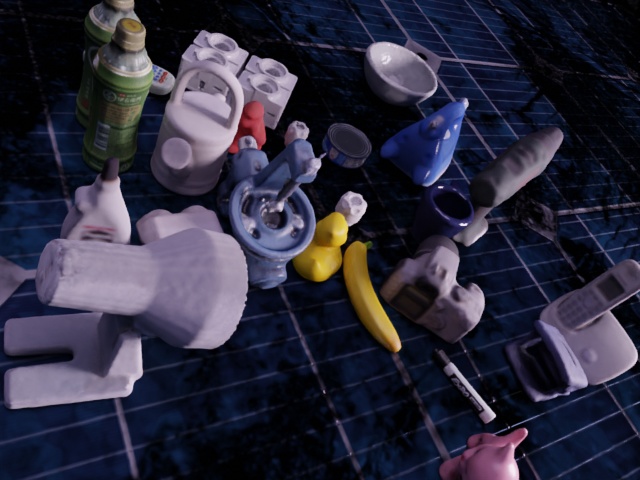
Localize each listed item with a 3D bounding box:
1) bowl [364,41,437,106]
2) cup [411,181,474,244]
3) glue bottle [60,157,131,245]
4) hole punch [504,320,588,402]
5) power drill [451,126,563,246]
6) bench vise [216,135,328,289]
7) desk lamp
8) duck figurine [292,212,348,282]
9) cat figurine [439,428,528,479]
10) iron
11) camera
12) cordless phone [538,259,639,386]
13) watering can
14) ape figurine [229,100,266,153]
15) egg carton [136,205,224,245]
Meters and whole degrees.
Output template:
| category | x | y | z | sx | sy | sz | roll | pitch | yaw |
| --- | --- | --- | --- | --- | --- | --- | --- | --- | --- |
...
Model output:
| category | x | y | z | sx | sy | sz | roll | pitch | yaw |
| --- | --- | --- | --- | --- | --- | --- | --- | --- | --- |
| bowl | 0.157 | -0.334 | 1.199 | 0.168 | 0.074 | 0.167 | 15 | 48 | -17 |
| cup | 0.198 | -0.042 | 0.962 | 0.092 | 0.095 | 0.118 | 31 | 45 | -2 |
| glue bottle | -0.249 | -0.032 | 0.650 | 0.078 | 0.173 | 0.037 | 3 | 52 | -27 |
| hole punch | 0.353 | 0.177 | 0.867 | 0.101 | 0.091 | 0.108 | -1 | 54 | -30 |
| power drill | 0.304 | -0.091 | 0.982 | 0.075 | 0.208 | 0.230 | 46 | 46 | 12 |
| bench vise | -0.075 | -0.070 | 0.746 | 0.122 | 0.219 | 0.207 | -20 | 65 | -39 |
| desk lamp | -0.195 | 0.073 | 0.563 | 0.204 | 0.213 | 0.117 | -1 | 54 | -30 |
| duck figurine | 0.008 | 0.003 | 0.825 | 0.077 | 0.086 | 0.104 | 29 | 45 | -4 |
| cat figurine | 0.209 | 0.270 | 0.690 | 0.128 | 0.117 | 0.067 | -26 | 68 | -41 |
| iron | 0.225 | -0.210 | 1.085 | 0.118 | 0.141 | 0.259 | 41 | 45 | 7 |
| camera | 0.184 | 0.057 | 0.868 | 0.143 | 0.100 | 0.137 | 34 | 45 | 1 |
| cordless phone | 0.451 | 0.128 | 0.897 | 0.094 | 0.185 | 0.147 | -13 | 60 | -36 |
| watering can | -0.165 | -0.153 | 0.784 | 0.101 | 0.194 | 0.172 | 9 | 50 | -22 |
| ape figurine | -0.117 | -0.182 | 0.907 | 0.078 | 0.092 | 0.076 | 36 | 45 | 2 |
| egg carton | -0.165 | 0.024 | 0.723 | 0.107 | 0.069 | 0.150 | -10 | 59 | -34 |
